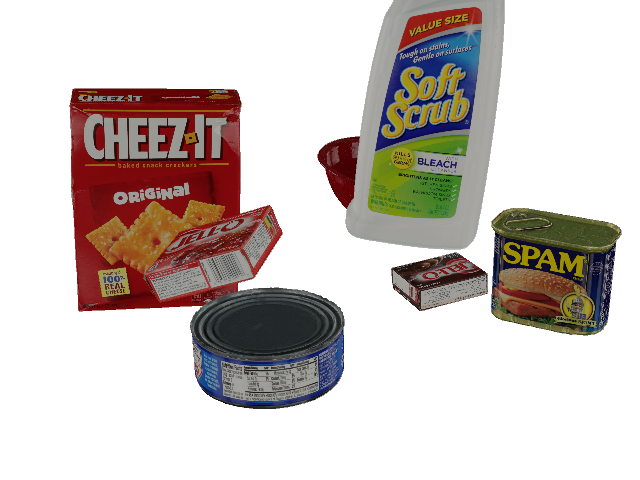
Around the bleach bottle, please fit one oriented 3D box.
[{"bbox_3d":[0.075,-0.121,0.750,0.102,0.251,0.068,8,26,11],"label":"bleach bottle"}]

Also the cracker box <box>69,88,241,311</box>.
[{"bbox_3d":[-0.162,-0.039,1.060,0.164,0.214,0.072,-1,21,-10],"label":"cracker box"}]

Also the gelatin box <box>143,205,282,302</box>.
[{"bbox_3d":[-0.082,0.010,0.820,0.089,0.030,0.073,-15,22,24],"label":"gelatin box"}]

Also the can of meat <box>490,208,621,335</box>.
[{"bbox_3d":[0.193,0.026,0.889,0.102,0.084,0.057,12,26,27],"label":"can of meat"}]

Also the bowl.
[{"bbox_3d":[0.075,-0.056,1.100,0.162,0.055,0.162,5,24,-3],"label":"bowl"}]

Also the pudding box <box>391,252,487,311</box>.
[{"bbox_3d":[0.171,0.058,1.536,0.113,0.039,0.090,-15,23,-18],"label":"pudding box"}]

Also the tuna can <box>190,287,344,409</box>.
[{"bbox_3d":[-0.029,0.059,0.597,0.086,0.034,0.086,-1,22,0],"label":"tuna can"}]
